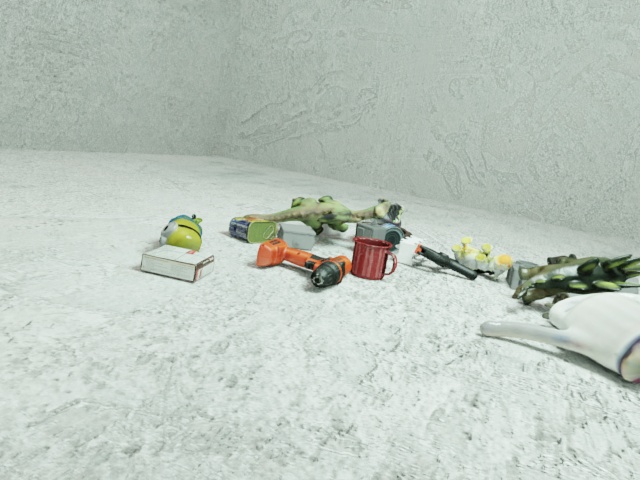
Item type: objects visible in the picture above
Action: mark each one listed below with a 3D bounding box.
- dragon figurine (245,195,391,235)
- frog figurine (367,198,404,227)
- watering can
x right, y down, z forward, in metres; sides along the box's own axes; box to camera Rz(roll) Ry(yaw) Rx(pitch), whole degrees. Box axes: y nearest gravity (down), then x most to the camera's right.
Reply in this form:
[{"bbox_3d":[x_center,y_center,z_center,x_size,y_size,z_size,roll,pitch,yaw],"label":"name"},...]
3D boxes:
[{"bbox_3d":[0.004,-0.073,1.459,0.411,0.122,0.242,-6,1,-18],"label":"dragon figurine"},{"bbox_3d":[0.216,-0.072,1.848,0.138,0.124,0.157,-7,-18,-32],"label":"frog figurine"},{"bbox_3d":[0.477,0.165,0.886,0.348,0.102,0.227,-10,21,-13],"label":"watering can"}]
